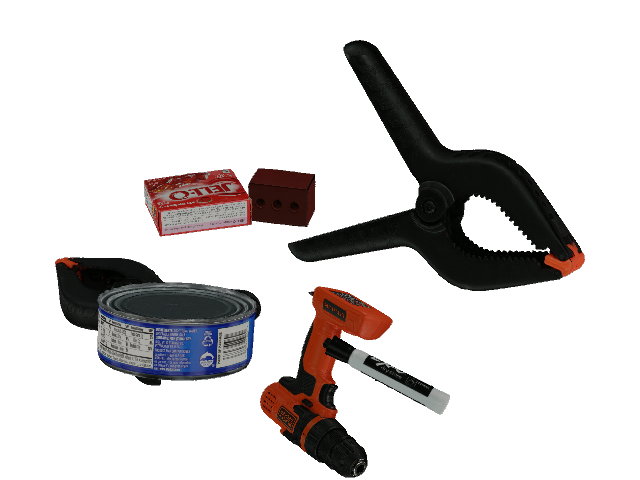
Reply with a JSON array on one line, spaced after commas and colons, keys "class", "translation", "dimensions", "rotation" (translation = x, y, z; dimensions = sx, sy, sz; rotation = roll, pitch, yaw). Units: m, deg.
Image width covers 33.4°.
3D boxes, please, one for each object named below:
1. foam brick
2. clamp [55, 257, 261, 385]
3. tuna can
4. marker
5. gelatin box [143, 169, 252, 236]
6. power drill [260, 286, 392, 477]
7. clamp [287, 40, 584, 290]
[{"class": "foam brick", "translation": [-0.048, -0.055, 1.344], "dimensions": [0.078, 0.053, 0.051], "rotation": [6, 29, 11]}, {"class": "clamp", "translation": [-0.133, 0.047, 0.819], "dimensions": [0.120, 0.039, 0.172], "rotation": [-20, 36, -40]}, {"class": "tuna can", "translation": [-0.078, 0.048, 0.583], "dimensions": [0.086, 0.034, 0.086], "rotation": [4, 10, -1]}, {"class": "marker", "translation": [0.056, 0.116, 0.933], "dimensions": [0.121, 0.020, 0.020], "rotation": [26, 8, 17]}, {"class": "gelatin box", "translation": [-0.115, -0.037, 0.996], "dimensions": [0.089, 0.030, 0.073], "rotation": [-9, 28, -16]}, {"class": "power drill", "translation": [0.015, 0.161, 1.248], "dimensions": [0.057, 0.188, 0.185], "rotation": [15, 10, -43]}, {"class": "clamp", "translation": [0.078, -0.036, 0.712], "dimensions": [0.210, 0.165, 0.036], "rotation": [20, 21, 28]}]
